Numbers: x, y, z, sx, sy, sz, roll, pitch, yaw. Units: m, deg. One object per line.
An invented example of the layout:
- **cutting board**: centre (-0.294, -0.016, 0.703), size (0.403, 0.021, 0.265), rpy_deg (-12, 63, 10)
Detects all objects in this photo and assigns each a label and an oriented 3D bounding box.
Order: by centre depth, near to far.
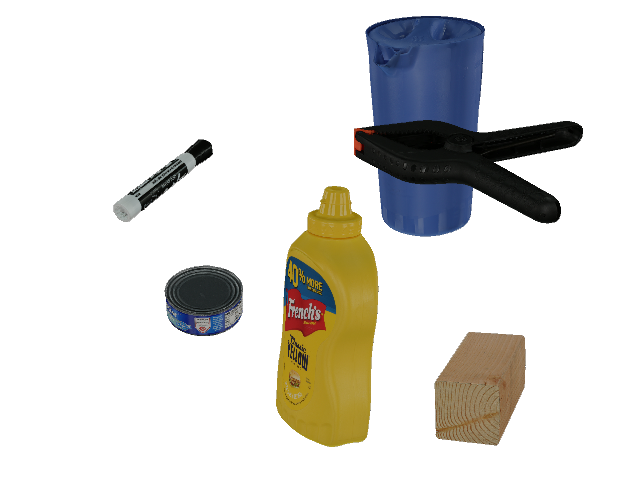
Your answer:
- **mustard bottle**: centre (0.006, 0.053, 0.817), size (0.058, 0.192, 0.096), rpy_deg (-4, 18, -28)
- **marker**: centre (-0.133, -0.054, 0.922), size (0.020, 0.020, 0.121), rpy_deg (0, 32, 38)
- **clamp**: centre (0.135, -0.081, 0.977), size (0.210, 0.036, 0.164), rpy_deg (13, 34, 22)
- **tuna can**: centre (-0.128, 0.067, 1.179), size (0.086, 0.034, 0.086), rpy_deg (1, 36, -1)
- **pitcher**: centre (0.130, -0.137, 1.249), size (0.149, 0.243, 0.145), rpy_deg (-5, 26, -4)
- **wood block**: centre (0.235, 0.210, 1.548), size (0.091, 0.090, 0.205), rpy_deg (3, 16, 20)
